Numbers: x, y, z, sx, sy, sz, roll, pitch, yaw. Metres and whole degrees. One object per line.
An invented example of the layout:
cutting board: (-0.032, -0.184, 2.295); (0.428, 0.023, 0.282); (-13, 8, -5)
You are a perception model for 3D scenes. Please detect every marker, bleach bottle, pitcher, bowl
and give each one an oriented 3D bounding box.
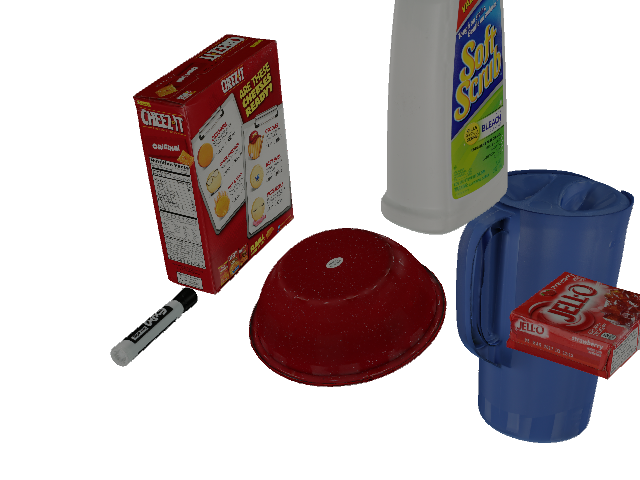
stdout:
marker: (-0.146, 0.075, 0.960); (0.020, 0.020, 0.121); (0, 24, 28)
bleach bottle: (0.086, -0.137, 0.743); (0.068, 0.251, 0.102); (21, 37, 39)
pitcher: (0.201, 0.064, 0.996); (0.149, 0.243, 0.145); (5, 21, 9)
bowl: (0.016, 0.039, 0.844); (0.162, 0.055, 0.162); (-9, 37, 6)

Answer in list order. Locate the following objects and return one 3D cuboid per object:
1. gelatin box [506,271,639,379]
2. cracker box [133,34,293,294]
gelatin box: (0.179, 0.055, 0.724); (0.073, 0.030, 0.089); (18, 27, 33)
cracker box: (-0.103, -0.080, 1.089); (0.072, 0.214, 0.164); (13, 36, 27)
